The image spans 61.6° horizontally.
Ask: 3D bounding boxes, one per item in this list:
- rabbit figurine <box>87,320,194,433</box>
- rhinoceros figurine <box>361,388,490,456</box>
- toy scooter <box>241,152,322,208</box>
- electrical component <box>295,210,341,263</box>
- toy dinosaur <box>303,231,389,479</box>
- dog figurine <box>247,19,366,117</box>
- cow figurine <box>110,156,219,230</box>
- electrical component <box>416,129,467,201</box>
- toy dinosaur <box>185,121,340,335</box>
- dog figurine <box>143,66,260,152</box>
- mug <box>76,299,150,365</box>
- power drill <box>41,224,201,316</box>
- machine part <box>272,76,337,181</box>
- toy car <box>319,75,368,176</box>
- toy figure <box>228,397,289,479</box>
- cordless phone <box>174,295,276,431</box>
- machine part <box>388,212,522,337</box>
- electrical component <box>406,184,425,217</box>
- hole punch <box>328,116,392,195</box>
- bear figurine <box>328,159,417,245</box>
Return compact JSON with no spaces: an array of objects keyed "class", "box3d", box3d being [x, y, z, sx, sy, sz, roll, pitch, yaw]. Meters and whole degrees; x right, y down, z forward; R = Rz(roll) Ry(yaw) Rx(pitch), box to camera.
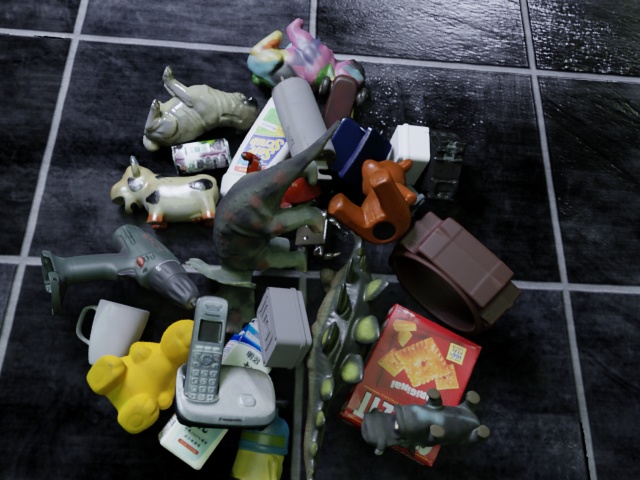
[{"class":"rabbit figurine","box3d":[-0.239,0.195,0.838,0.173,0.162,0.122,-46,76,4]},{"class":"rhinoceros figurine","box3d":[0.156,0.273,0.799,0.190,0.112,0.073,4,54,-17]},{"class":"toy scooter","box3d":[-0.084,-0.101,0.971,0.184,0.075,0.135,-17,106,-26]},{"class":"electrical component","box3d":[-0.003,-0.004,0.998,0.078,0.045,0.102,-10,65,22]},{"class":"toy dinosaur","box3d":[0.026,0.161,0.847,0.105,0.198,0.471,14,67,-6]},{"class":"dog figurine","box3d":[-0.016,-0.327,1.089,0.191,0.108,0.219,-39,79,-18]},{"class":"cow figurine","box3d":[-0.283,-0.085,0.981,0.195,0.085,0.127,-2,75,-3]},{"class":"electrical component","box3d":[0.226,-0.147,1.024,0.058,0.134,0.114,7,111,-5]},{"class":"toy dinosaur","box3d":[-0.106,-0.024,0.863,0.192,0.404,0.131,-6,41,-28]},{"class":"dog figurine","box3d":[-0.227,-0.225,1.042,0.190,0.121,0.172,22,102,-15]},{"class":"mug","box3d":[-0.349,0.156,0.885,0.110,0.081,0.107,13,76,-3]},{"class":"power drill","box3d":[-0.326,0.055,0.861,0.207,0.085,0.232,-16,39,-30]},{"class":"machine part","box3d":[-0.031,-0.206,0.969,0.079,0.079,0.243,-13,64,-10]},{"class":"toy car","box3d":[0.025,-0.217,1.039,0.089,0.053,0.202,13,108,-7]},{"class":"toy figure","box3d":[-0.095,0.337,0.837,0.089,0.082,0.180,4,72,5]},{"class":"cordless phone","box3d":[-0.133,0.179,0.790,0.146,0.089,0.184,11,77,-21]},{"class":"machine part","box3d":[0.216,0.063,0.903,0.201,0.201,0.087,44,74,11]},{"class":"electrical component","box3d":[0.151,-0.062,0.992,0.075,0.119,0.048,-38,77,-14]},{"class":"hole punch","box3d":[0.076,-0.152,0.995,0.115,0.092,0.142,26,97,-37]},{"class":"bear figurine","box3d":[0.096,-0.087,0.894,0.120,0.131,0.196,-28,34,27]}]
